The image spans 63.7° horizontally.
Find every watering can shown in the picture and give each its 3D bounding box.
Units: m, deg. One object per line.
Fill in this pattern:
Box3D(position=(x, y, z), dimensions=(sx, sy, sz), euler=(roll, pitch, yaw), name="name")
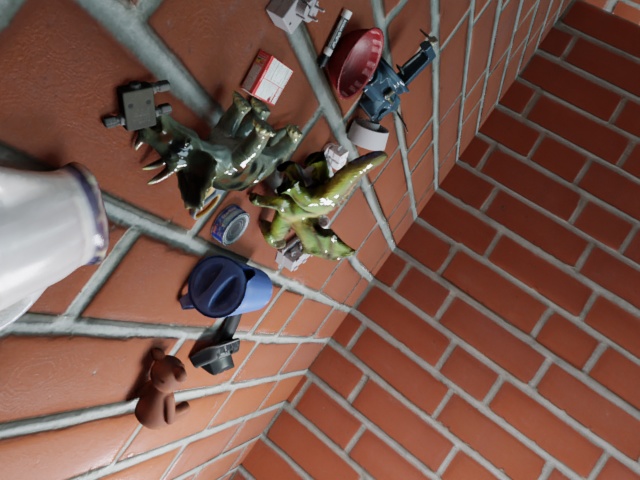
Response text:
Box3D(position=(-0.342, -0.025, 0.566), dimensions=(0.228, 0.105, 0.340), euler=(-38, 156, -47), name="watering can")

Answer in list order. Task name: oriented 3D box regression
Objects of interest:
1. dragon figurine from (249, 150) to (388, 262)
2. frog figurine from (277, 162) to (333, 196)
Box3D(position=(0.003, -0.057, 1.127), dimensions=(0.238, 0.408, 0.125), euler=(59, 43, -30), name="dragon figurine")
Box3D(position=(-0.009, -0.130, 1.252), dimensions=(0.160, 0.123, 0.135), euler=(-14, 118, -47), name="frog figurine")
